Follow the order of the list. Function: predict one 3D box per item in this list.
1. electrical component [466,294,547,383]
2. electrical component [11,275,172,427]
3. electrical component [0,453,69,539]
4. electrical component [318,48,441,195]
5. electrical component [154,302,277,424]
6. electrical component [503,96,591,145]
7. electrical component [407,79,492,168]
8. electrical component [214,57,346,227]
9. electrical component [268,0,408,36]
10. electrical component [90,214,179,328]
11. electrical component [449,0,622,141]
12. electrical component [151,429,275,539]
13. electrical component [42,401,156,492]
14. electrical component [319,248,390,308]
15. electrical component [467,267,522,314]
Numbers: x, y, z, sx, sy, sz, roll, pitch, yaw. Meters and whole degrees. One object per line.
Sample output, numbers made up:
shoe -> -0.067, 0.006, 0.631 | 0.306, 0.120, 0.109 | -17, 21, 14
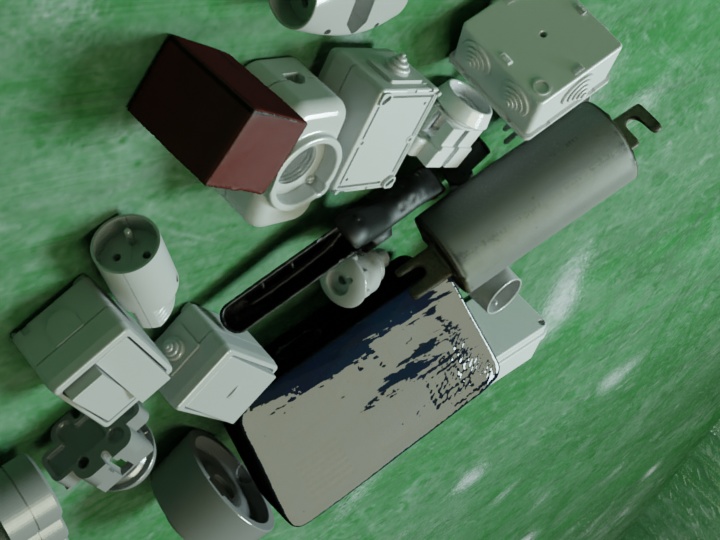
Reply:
electrical component -> 0.132, 0.072, 1.138 | 0.113, 0.078, 0.057 | -28, 152, -30
electrical component -> -0.168, 0.059, 0.703 | 0.062, 0.061, 0.096 | -41, 154, -7
electrical component -> -0.253, 0.188, 0.766 | 0.074, 0.052, 0.138 | -31, 158, -25
electrical component -> 0.002, -0.106, 0.709 | 0.062, 0.061, 0.096 | -12, 139, -48
electrical component -> -0.113, 0.071, 0.800 | 0.061, 0.061, 0.096 | -47, 154, 5
electrical component -> 0.150, -0.135, 0.900 | 0.079, 0.044, 0.077 | -39, 154, -12
electrical component -> 0.068, -0.111, 0.817 | 0.066, 0.048, 0.055 | -7, 142, -52
electrical component -> -0.051, -0.077, 0.677 | 0.054, 0.059, 0.095 | -17, 143, -44
electrical component -> -0.006, -0.178, 0.614 | 0.077, 0.043, 0.079 | -19, 145, -42
electrical component -> -0.139, 0.004, 0.686 | 0.043, 0.043, 0.081 | -37, 153, -16
electrical component -> 0.127, -0.157, 0.776 | 0.100, 0.099, 0.048 | -36, 165, -17
electrical component -> -0.130, 0.195, 0.909 | 0.060, 0.108, 0.108 | -41, 154, 5
electrical component -> -0.184, 0.129, 0.786 | 0.078, 0.058, 0.057 | -41, 151, -7
electrical component -> 0.000, 0.000, 0.882 | 0.062, 0.048, 0.048 | -30, 152, -47
electrical component -> 0.104, -0.007, 0.982 | 0.044, 0.077, 0.079 | -43, 154, -4
